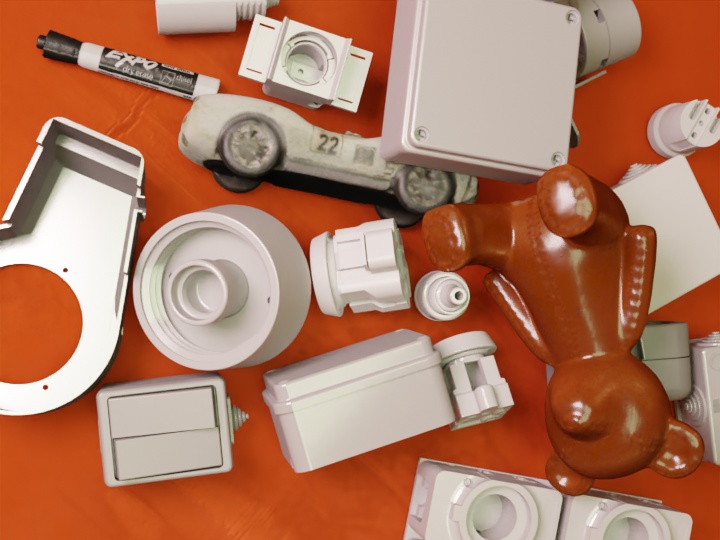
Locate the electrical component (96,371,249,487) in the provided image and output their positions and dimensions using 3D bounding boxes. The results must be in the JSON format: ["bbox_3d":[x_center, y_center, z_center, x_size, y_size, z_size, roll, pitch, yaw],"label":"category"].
[{"bbox_3d":[-0.119,0.101,0.695,0.096,0.061,0.061,-6,90,-11],"label":"electrical component"}]

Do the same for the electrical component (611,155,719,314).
[{"bbox_3d":[0.203,-0.022,0.768,0.100,0.048,0.099,-27,94,-10],"label":"electrical component"}]

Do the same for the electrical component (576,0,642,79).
[{"bbox_3d":[0.166,-0.168,0.761,0.047,0.055,0.055,-19,93,-15],"label":"electrical component"}]

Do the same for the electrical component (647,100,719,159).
[{"bbox_3d":[0.236,-0.103,0.777,0.040,0.046,0.040,0,89,-11],"label":"electrical component"}]

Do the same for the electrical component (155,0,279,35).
[{"bbox_3d":[-0.095,-0.180,0.715,0.081,0.043,0.043,-5,90,-11],"label":"electrical component"}]

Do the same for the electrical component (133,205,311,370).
[{"bbox_3d":[-0.091,0.012,0.682,0.108,0.060,0.108,1,93,16],"label":"electrical component"}]

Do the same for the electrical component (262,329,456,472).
[{"bbox_3d":[-0.003,0.083,0.710,0.113,0.078,0.057,-17,95,-11],"label":"electrical component"}]

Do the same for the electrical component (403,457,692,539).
[{"bbox_3d":[0.127,0.201,0.742,0.186,0.060,0.105,12,87,-11],"label":"electrical component"}]

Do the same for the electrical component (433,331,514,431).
[{"bbox_3d":[0.075,0.075,0.736,0.048,0.066,0.055,-12,71,-10],"label":"electrical component"}]

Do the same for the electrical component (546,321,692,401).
[{"bbox_3d":[0.182,0.068,0.759,0.095,0.054,0.059,-3,89,-11],"label":"electrical component"}]

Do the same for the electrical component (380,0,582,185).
[{"bbox_3d":[0.075,-0.115,0.669,0.109,0.056,0.108,8,85,-17],"label":"electrical component"}]

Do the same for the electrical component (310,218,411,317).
[{"bbox_3d":[0.000,0.000,0.718,0.057,0.078,0.058,-9,70,8],"label":"electrical component"}]

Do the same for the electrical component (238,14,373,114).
[{"bbox_3d":[-0.038,-0.134,0.715,0.081,0.064,0.042,17,85,-11],"label":"electrical component"}]

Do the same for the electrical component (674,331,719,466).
[{"bbox_3d":[0.279,0.092,0.780,0.100,0.048,0.099,-6,90,-11],"label":"electrical component"}]

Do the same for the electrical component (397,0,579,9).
[{"bbox_3d":[0.085,-0.194,0.715,0.113,0.078,0.057,3,84,19],"label":"electrical component"}]

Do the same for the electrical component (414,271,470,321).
[{"bbox_3d":[0.059,0.018,0.732,0.035,0.061,0.035,0,89,-11],"label":"electrical component"}]
